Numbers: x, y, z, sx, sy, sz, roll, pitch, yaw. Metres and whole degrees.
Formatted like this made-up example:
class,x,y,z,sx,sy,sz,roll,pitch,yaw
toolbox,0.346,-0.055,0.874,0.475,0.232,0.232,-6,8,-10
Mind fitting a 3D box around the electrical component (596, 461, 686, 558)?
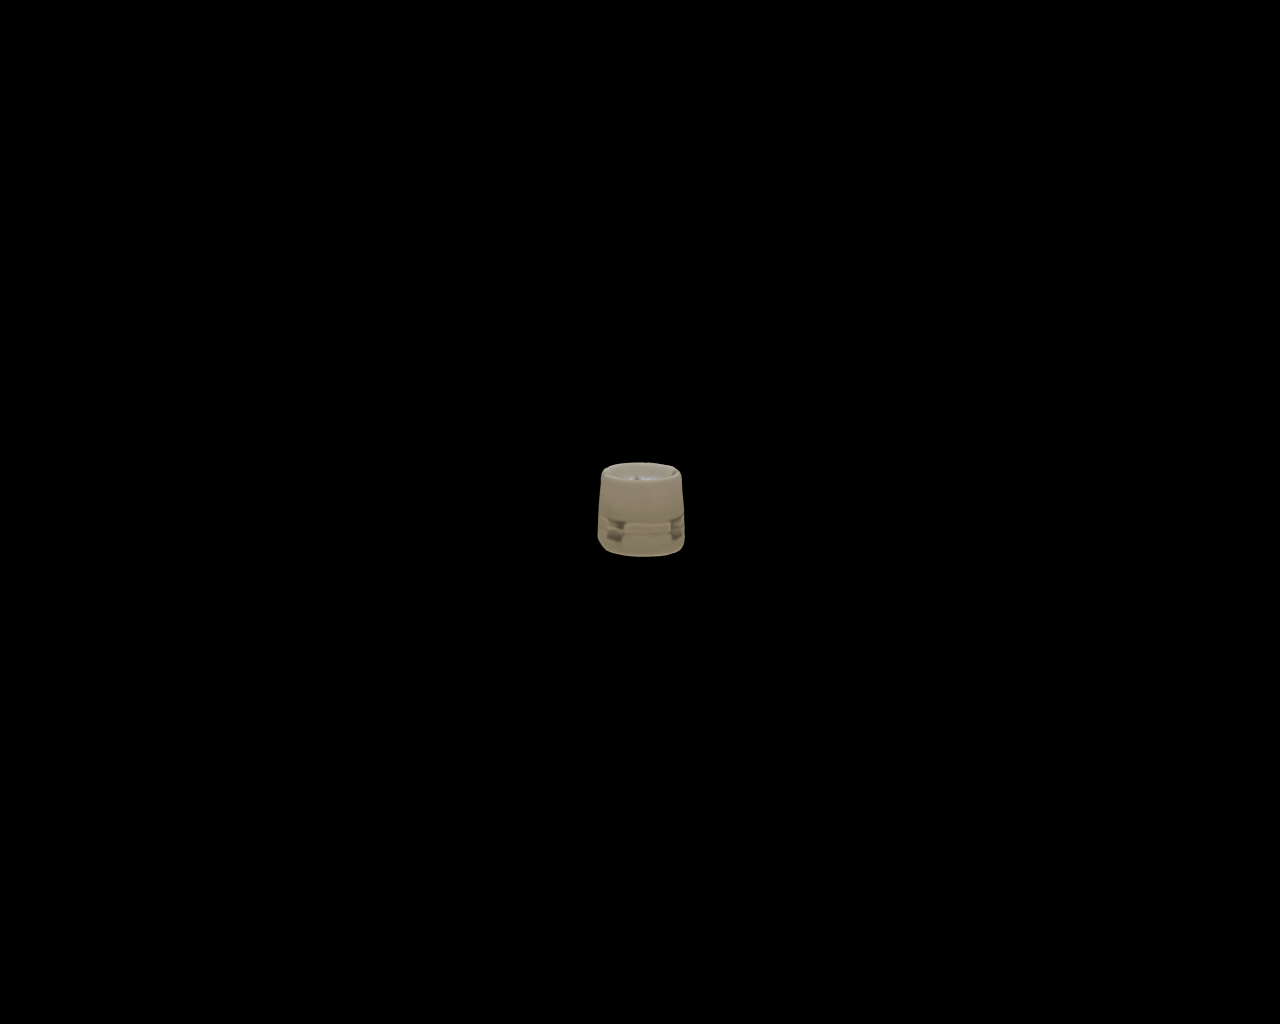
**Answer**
class,x,y,z,sx,sy,sz,roll,pitch,yaw
electrical component,0.001,-0.003,0.650,0.055,0.047,0.055,0,16,0
